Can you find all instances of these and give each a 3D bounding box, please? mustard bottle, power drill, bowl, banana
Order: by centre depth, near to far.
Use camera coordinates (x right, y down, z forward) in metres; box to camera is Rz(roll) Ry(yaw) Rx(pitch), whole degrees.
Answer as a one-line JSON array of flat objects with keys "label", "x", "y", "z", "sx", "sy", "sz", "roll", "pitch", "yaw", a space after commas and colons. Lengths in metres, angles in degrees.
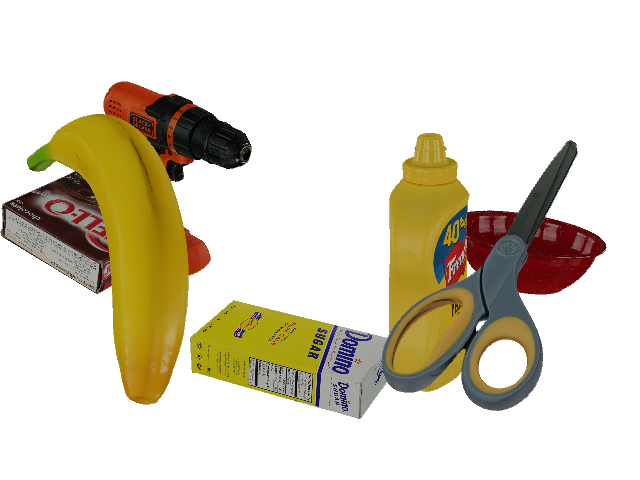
[{"label": "banana", "x": -0.097, "y": -0.009, "z": 0.527, "sx": 0.037, "sy": 0.070, "sz": 0.198, "roll": 12, "pitch": 30, "yaw": -36}, {"label": "mustard bottle", "x": 0.084, "y": 0.012, "z": 0.824, "sx": 0.058, "sy": 0.192, "sz": 0.096, "roll": 7, "pitch": 21, "yaw": 26}, {"label": "power drill", "x": -0.150, "y": -0.059, "z": 1.113, "sx": 0.185, "sy": 0.188, "sz": 0.057, "roll": 26, "pitch": 35, "yaw": 30}, {"label": "bowl", "x": 0.216, "y": 0.016, "z": 1.130, "sx": 0.162, "sy": 0.055, "sz": 0.162, "roll": 6, "pitch": 17, "yaw": -2}]

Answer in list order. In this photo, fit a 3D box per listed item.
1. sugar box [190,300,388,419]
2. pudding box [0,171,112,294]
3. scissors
[{"label": "sugar box", "x": -0.026, "y": 0.109, "z": 1.015, "sx": 0.176, "sy": 0.048, "sz": 0.093, "roll": 9, "pitch": 25, "yaw": 21}, {"label": "pudding box", "x": -0.200, "y": -0.009, "z": 0.907, "sx": 0.114, "sy": 0.039, "sz": 0.089, "roll": 26, "pitch": 32, "yaw": 21}, {"label": "scissors", "x": 0.119, "y": 0.021, "z": 0.611, "sx": 0.201, "sy": 0.016, "sz": 0.096, "roll": -42, "pitch": 50, "yaw": -19}]
